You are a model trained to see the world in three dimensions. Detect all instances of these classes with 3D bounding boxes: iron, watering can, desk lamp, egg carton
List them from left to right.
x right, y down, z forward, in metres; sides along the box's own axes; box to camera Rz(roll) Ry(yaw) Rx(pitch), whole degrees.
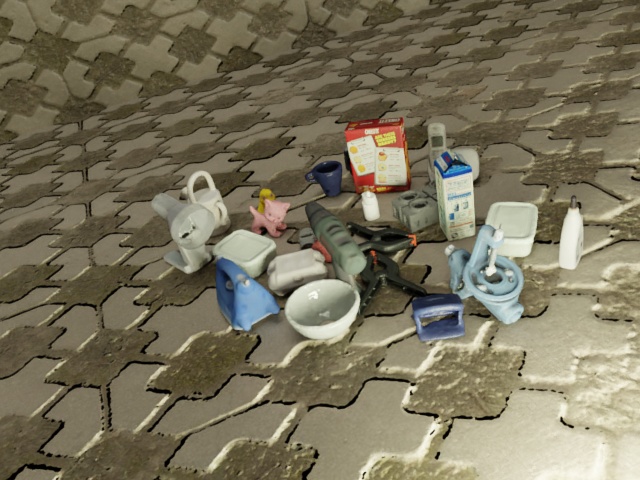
[{"bbox_3d":[-0.367,-0.019,1.541,0.202,0.214,0.118,20,46,40],"label":"desk lamp"},{"bbox_3d":[-0.345,-0.114,1.690,0.172,0.194,0.101,0,36,20],"label":"watering can"},{"bbox_3d":[-0.204,0.102,1.369,0.119,0.142,0.257,-29,36,-21],"label":"iron"},{"bbox_3d":[-0.056,0.080,1.415,0.150,0.069,0.107,-14,33,0],"label":"egg carton"}]

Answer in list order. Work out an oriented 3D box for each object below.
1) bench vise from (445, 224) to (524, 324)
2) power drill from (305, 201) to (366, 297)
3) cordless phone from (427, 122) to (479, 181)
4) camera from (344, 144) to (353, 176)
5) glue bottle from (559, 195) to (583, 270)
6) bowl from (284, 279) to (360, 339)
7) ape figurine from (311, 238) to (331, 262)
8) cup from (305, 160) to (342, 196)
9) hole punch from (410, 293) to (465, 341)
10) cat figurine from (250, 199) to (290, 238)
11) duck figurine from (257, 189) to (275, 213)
[{"bbox_3d":[0.324,0.051,1.185,0.206,0.220,0.122,21,47,40],"label":"bench vise"},{"bbox_3d":[0.038,0.039,1.316,0.076,0.209,0.228,-24,35,-15],"label":"power drill"},{"bbox_3d":[0.378,-0.252,1.644,0.147,0.185,0.094,-6,34,12],"label":"cordless phone"},{"bbox_3d":[0.131,-0.264,1.825,0.142,0.101,0.137,8,39,30],"label":"camera"},{"bbox_3d":[0.553,-0.023,1.255,0.037,0.173,0.078,13,42,35],"label":"glue bottle"},{"bbox_3d":[0.009,0.165,1.262,0.167,0.075,0.167,-9,34,7],"label":"bowl"},{"bbox_3d":[0.014,0.005,1.480,0.078,0.092,0.076,-14,33,-1],"label":"ape figurine"},{"bbox_3d":[0.018,-0.179,1.746,0.118,0.095,0.091,-17,34,-5],"label":"cup"},{"bbox_3d":[0.242,0.146,1.193,0.108,0.091,0.101,-9,34,7],"label":"hole punch"},{"bbox_3d":[-0.144,-0.073,1.628,0.127,0.118,0.067,5,38,26],"label":"cat figurine"},{"bbox_3d":[-0.157,-0.115,1.724,0.077,0.086,0.104,-22,34,-13],"label":"duck figurine"}]
